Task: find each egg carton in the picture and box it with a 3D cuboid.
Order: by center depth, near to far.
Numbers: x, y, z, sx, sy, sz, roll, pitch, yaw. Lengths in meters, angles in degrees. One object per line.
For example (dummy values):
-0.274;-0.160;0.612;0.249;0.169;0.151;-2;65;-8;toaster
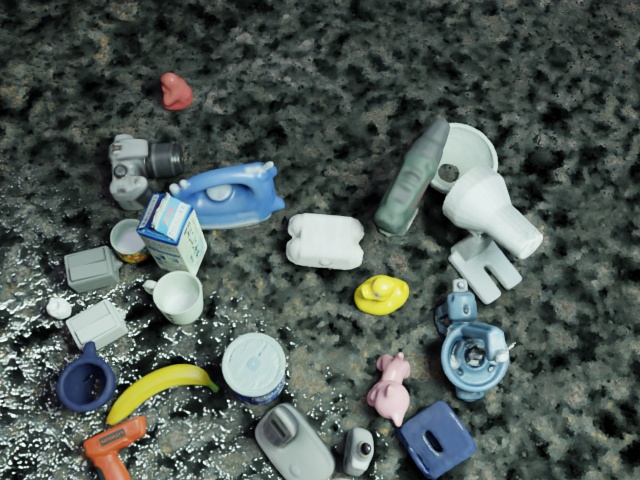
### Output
0.010;0.004;1.119;0.150;0.069;0.107;4;68;-3;egg carton

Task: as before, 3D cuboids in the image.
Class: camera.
-0.342;-0.146;1.135;0.137;0.101;0.143;-5;69;-6;camera

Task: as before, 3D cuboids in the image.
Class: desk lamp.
0.317;-0.012;1.069;0.118;0.213;0.203;-32;74;-15;desk lamp

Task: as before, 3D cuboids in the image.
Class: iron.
-0.202;-0.095;1.104;0.258;0.141;0.118;-12;70;-8;iron

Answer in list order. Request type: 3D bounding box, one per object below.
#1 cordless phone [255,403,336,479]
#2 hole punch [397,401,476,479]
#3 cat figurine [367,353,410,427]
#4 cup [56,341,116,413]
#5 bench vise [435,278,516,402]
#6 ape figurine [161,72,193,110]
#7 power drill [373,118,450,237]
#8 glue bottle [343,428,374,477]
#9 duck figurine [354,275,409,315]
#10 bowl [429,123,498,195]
-0.038;0.332;0.924;0.094;0.185;0.147;-41;76;-17;cordless phone
0.199;0.346;0.986;0.101;0.091;0.108;-31;74;-15;hole punch
0.126;0.258;1.001;0.067;0.118;0.128;16;68;3;cat figurine
-0.389;0.239;0.984;0.091;0.095;0.118;-3;69;-5;cup
0.256;0.166;0.992;0.121;0.220;0.207;-21;71;-12;bench vise
-0.311;-0.321;1.211;0.076;0.092;0.078;21;69;5;ape figurine
0.167;-0.098;1.095;0.075;0.208;0.230;27;69;7;power drill
0.066;0.344;0.934;0.037;0.173;0.078;12;68;1;glue bottle
0.120;0.096;1.082;0.104;0.086;0.077;-9;69;-7;duck figurine
0.279;-0.156;1.198;0.167;0.075;0.167;1;69;-3;bowl
